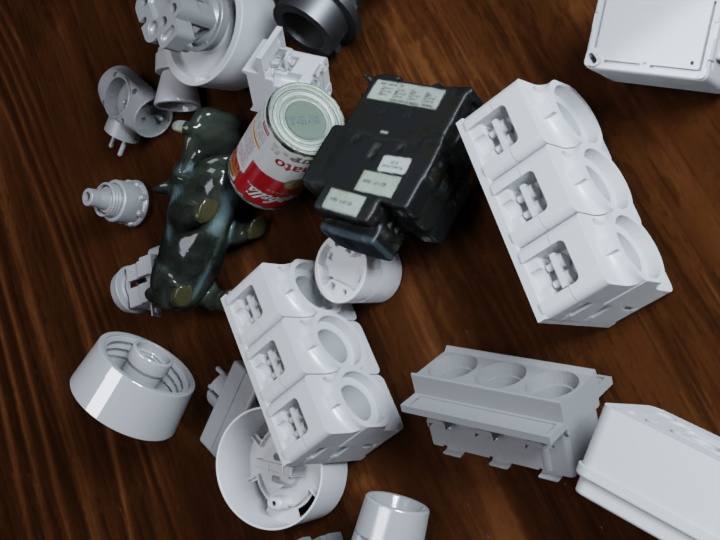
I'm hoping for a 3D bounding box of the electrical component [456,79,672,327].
[{"bbox_3d":[0.137,-0.044,0.704,0.062,0.089,0.150,-35,64,34],"label":"electrical component"}]

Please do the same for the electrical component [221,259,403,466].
[{"bbox_3d":[-0.036,0.071,0.848,0.062,0.089,0.150,-40,61,32],"label":"electrical component"}]

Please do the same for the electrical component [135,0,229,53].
[{"bbox_3d":[-0.150,-0.219,0.917,0.058,0.057,0.078,-37,63,33],"label":"electrical component"}]

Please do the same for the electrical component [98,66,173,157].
[{"bbox_3d":[-0.232,-0.153,1.078,0.077,0.044,0.079,41,113,37],"label":"electrical component"}]

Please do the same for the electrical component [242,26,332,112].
[{"bbox_3d":[-0.059,-0.158,0.904,0.064,0.081,0.042,14,56,17],"label":"electrical component"}]

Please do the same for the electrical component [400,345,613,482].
[{"bbox_3d":[0.101,0.096,0.735,0.121,0.079,0.063,6,119,42],"label":"electrical component"}]

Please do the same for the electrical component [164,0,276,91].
[{"bbox_3d":[-0.120,-0.214,0.972,0.108,0.060,0.108,-5,82,42],"label":"electrical component"}]

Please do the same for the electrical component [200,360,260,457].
[{"bbox_3d":[-0.108,0.113,0.938,0.076,0.047,0.083,38,111,38],"label":"electrical component"}]

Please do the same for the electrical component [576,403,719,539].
[{"bbox_3d":[0.196,0.128,0.642,0.113,0.078,0.057,26,100,41],"label":"electrical component"}]

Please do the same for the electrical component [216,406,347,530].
[{"bbox_3d":[-0.061,0.161,0.880,0.099,0.064,0.099,-5,82,42],"label":"electrical component"}]

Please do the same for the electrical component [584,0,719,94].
[{"bbox_3d":[0.202,-0.148,0.680,0.096,0.061,0.061,15,96,34],"label":"electrical component"}]

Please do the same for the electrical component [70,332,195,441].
[{"bbox_3d":[-0.203,0.100,0.988,0.108,0.108,0.060,43,107,36],"label":"electrical component"}]

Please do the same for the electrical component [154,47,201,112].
[{"bbox_3d":[-0.174,-0.183,1.028,0.045,0.045,0.055,-4,82,42],"label":"electrical component"}]

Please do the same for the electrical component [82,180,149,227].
[{"bbox_3d":[-0.245,-0.069,1.069,0.048,0.062,0.048,-5,83,42],"label":"electrical component"}]

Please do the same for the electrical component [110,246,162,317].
[{"bbox_3d":[-0.207,0.015,1.039,0.055,0.048,0.066,-18,74,32],"label":"electrical component"}]

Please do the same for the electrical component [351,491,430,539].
[{"bbox_3d":[0.023,0.196,0.808,0.055,0.055,0.047,15,92,42],"label":"electrical component"}]

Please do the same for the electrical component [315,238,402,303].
[{"bbox_3d":[0.000,0.000,0.852,0.055,0.047,0.055,-5,82,42],"label":"electrical component"}]
